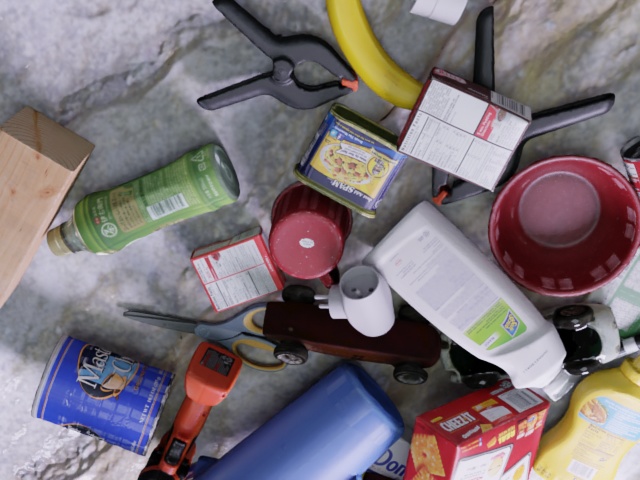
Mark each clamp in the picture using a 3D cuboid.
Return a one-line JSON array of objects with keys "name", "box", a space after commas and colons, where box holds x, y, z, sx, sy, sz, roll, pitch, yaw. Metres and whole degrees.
[{"name": "clamp", "box": [-0.044, -0.190, 1.112, 0.171, 0.039, 0.120, 2, 119, -1]}, {"name": "clamp", "box": [0.177, -0.128, 1.118, 0.164, 0.036, 0.210, 42, 114, -3]}]

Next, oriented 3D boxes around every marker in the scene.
[{"name": "marker", "box": [0.329, 0.128, 1.210, 0.121, 0.020, 0.020, -25, 109, 24]}]

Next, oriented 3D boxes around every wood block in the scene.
[{"name": "wood block", "box": [-0.343, -0.031, 1.178, 0.090, 0.090, 0.206, 31, 112, -8]}]

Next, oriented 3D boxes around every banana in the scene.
[{"name": "banana", "box": [0.058, -0.200, 1.099, 0.070, 0.037, 0.197, -39, 102, 19]}]

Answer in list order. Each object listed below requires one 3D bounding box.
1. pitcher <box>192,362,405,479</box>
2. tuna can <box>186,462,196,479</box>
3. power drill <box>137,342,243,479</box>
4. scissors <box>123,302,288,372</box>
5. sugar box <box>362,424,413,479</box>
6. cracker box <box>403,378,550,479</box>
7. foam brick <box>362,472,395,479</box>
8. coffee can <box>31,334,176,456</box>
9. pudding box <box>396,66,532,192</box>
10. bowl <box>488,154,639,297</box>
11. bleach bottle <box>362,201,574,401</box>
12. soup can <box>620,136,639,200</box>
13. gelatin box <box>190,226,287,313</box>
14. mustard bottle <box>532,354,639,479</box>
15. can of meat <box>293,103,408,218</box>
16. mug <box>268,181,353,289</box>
[{"name": "pitcher", "box": [-0.017, 0.263, 1.229, 0.243, 0.145, 0.149, -41, 109, 7]}, {"name": "tuna can", "box": [-0.141, 0.322, 1.337, 0.086, 0.033, 0.086, 2, 112, 5]}, {"name": "power drill", "box": [-0.158, 0.222, 1.218, 0.057, 0.184, 0.188, 26, 110, -4]}, {"name": "scissors", "box": [-0.122, 0.092, 1.249, 0.201, 0.016, 0.096, 25, 111, -5]}, {"name": "sugar box", "box": [0.069, 0.308, 1.305, 0.093, 0.048, 0.176, 37, 112, -10]}, {"name": "cracker box", "box": [0.166, 0.278, 1.219, 0.072, 0.163, 0.214, 32, 124, 39]}, {"name": "foam brick", "box": [0.065, 0.323, 1.258, 0.051, 0.053, 0.078, 20, 110, -4]}, {"name": "coffee can", "box": [-0.253, 0.182, 1.251, 0.140, 0.102, 0.103, 20, 113, -4]}, {"name": "pudding box", "box": [0.145, -0.112, 1.083, 0.113, 0.039, 0.090, 24, 119, -3]}, {"name": "bowl", "box": [0.260, -0.022, 1.144, 0.162, 0.055, 0.162, 2, 113, 4]}, {"name": "bleach bottle", "box": [0.167, 0.078, 1.149, 0.251, 0.068, 0.103, 46, 110, 6]}, {"name": "soup can", "box": [0.361, -0.057, 1.114, 0.068, 0.068, 0.102, -20, 110, 13]}, {"name": "gelatin box", "box": [-0.093, 0.034, 1.214, 0.089, 0.030, 0.073, -20, 111, 13]}, {"name": "mustard bottle", "box": [0.330, 0.206, 1.231, 0.096, 0.058, 0.192, 25, 113, -6]}, {"name": "can of meat", "box": [0.035, -0.086, 1.138, 0.102, 0.057, 0.084, 28, 110, -6]}, {"name": "mug", "box": [-0.008, 0.001, 1.164, 0.093, 0.081, 0.117, -18, 110, 12]}]
